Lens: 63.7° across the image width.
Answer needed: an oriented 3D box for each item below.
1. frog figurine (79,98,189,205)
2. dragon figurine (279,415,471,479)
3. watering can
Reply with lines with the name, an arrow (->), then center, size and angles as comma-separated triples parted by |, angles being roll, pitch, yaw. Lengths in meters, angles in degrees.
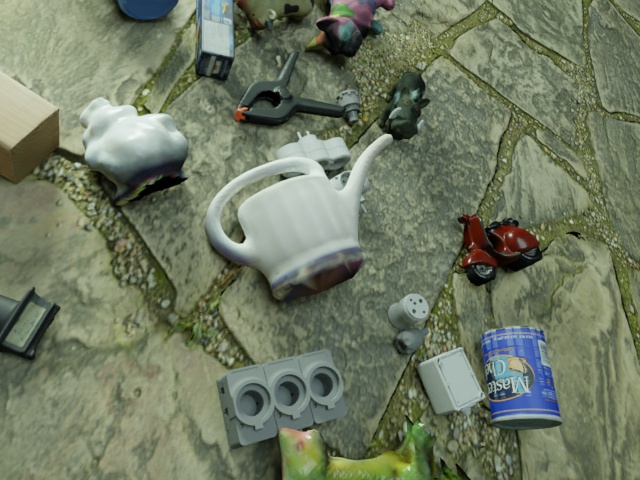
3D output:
frog figurine -> -0.271, -0.144, 0.738 | 0.138, 0.122, 0.159 | -30, 90, -15
dragon figurine -> 0.097, 0.376, 0.650 | 0.245, 0.121, 0.408 | -39, 99, -18
watering can -> 0.002, -0.040, 0.798 | 0.349, 0.102, 0.227 | -21, 72, -15
